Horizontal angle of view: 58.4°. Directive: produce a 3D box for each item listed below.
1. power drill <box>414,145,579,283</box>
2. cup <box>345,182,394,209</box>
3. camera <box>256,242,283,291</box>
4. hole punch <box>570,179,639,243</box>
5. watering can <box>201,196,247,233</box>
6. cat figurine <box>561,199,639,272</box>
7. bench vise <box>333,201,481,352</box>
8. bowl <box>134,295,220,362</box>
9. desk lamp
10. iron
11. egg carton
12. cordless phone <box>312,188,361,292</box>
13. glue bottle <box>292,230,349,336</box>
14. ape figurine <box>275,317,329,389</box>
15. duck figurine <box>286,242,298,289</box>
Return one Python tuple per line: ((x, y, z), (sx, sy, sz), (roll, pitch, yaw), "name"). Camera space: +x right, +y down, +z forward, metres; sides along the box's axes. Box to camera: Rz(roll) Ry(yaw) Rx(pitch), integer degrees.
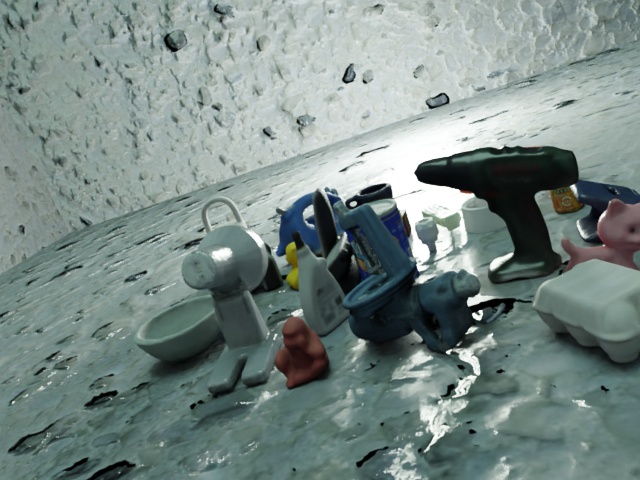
((0.276, -0.046, 0.866), (0.229, 0.209, 0.076), (-13, 18, 25), "power drill")
((0.125, -0.073, 1.349), (0.117, 0.095, 0.091), (-19, 16, 6), "cup")
((-0.167, 0.064, 1.247), (0.137, 0.101, 0.143), (-24, 16, -13), "camera")
((0.453, -0.059, 0.904), (0.101, 0.091, 0.109), (-15, 17, 19), "hole punch")
((-0.228, -0.016, 1.417), (0.101, 0.194, 0.172), (-24, 16, -11), "watering can")
((0.378, 0.002, 0.749), (0.127, 0.118, 0.067), (-19, 16, 6), "cat figurine")
((0.110, 0.037, 0.777), (0.207, 0.220, 0.122), (-13, 18, 24), "bench vise")
((-0.244, 0.171, 1.040), (0.167, 0.075, 0.167), (-19, 16, 6), "bowl")
((-0.140, 0.094, 0.911), (0.117, 0.214, 0.203), (-17, 16, 11), "desk lamp")
((-0.002, -0.056, 1.363), (0.118, 0.141, 0.259), (-4, 23, 46), "iron")
((0.325, 0.077, 0.656), (0.107, 0.069, 0.150), (-24, 16, -13), "egg carton")
((0.010, 0.004, 1.074), (0.094, 0.185, 0.147), (-17, 16, 12), "cordless phone")
((-0.009, 0.063, 0.924), (0.078, 0.173, 0.037), (-33, 20, -37), "glue bottle")
((-0.028, 0.151, 0.806), (0.077, 0.092, 0.076), (-6, 22, 41), "ape figurine")
((-0.042, 0.047, 1.177), (0.077, 0.086, 0.104), (-21, 16, 0), "duck figurine")
